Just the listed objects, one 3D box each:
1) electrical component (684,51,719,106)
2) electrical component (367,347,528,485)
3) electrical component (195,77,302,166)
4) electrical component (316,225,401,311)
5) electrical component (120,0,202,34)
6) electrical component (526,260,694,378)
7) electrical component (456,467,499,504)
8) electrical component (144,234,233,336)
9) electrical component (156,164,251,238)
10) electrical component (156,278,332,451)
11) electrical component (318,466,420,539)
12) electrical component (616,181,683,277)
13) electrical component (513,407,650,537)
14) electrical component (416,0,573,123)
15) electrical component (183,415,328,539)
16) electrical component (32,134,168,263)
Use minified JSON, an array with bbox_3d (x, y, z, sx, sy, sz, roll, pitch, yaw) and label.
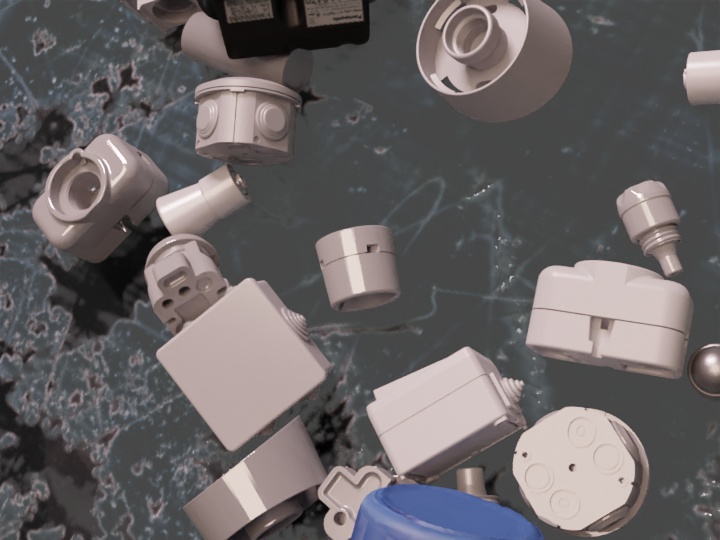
[{"bbox_3d":[0.244,-0.126,0.697,0.065,0.044,0.044,1,77,27],"label":"electrical component"},{"bbox_3d":[0.061,0.090,0.703,0.096,0.062,0.061,-32,67,12],"label":"electrical component"},{"bbox_3d":[-0.085,-0.110,0.805,0.080,0.080,0.051,0,82,22],"label":"electrical component"},{"bbox_3d":[0.000,0.000,0.756,0.055,0.055,0.047,-16,74,18],"label":"electrical component"},{"bbox_3d":[-0.154,-0.237,0.886,0.081,0.042,0.063,-12,71,18],"label":"electrical component"},{"bbox_3d":[0.160,0.030,0.683,0.095,0.054,0.059,8,80,24],"label":"electrical component"},{"bbox_3d":[0.073,0.159,0.691,0.043,0.043,0.062,-9,72,20],"label":"electrical component"},{"bbox_3d":[-0.127,0.010,0.796,0.058,0.078,0.057,-31,42,1],"label":"electrical component"},{"bbox_3d":[-0.117,-0.052,0.824,0.065,0.044,0.044,-31,67,7],"label":"electrical component"},{"bbox_3d":[-0.079,0.065,0.760,0.100,0.048,0.099,-39,86,7],"label":"electrical component"},{"bbox_3d":[0.016,0.162,0.705,0.078,0.057,0.058,37,92,26],"label":"electrical component"},{"bbox_3d":[0.192,-0.025,0.695,0.035,0.035,0.061,-24,71,15],"label":"electrical component"},{"bbox_3d":[0.137,0.125,0.669,0.080,0.051,0.080,-6,74,21],"label":"electrical component"},{"bbox_3d":[0.093,-0.158,0.767,0.099,0.064,0.099,-11,70,34],"label":"electrical component"},{"bbox_3d":[-0.070,0.145,0.725,0.099,0.099,0.064,-36,73,10],"label":"electrical component"},{"bbox_3d":[-0.208,-0.057,0.852,0.095,0.059,0.053,-45,65,6],"label":"electrical component"}]
